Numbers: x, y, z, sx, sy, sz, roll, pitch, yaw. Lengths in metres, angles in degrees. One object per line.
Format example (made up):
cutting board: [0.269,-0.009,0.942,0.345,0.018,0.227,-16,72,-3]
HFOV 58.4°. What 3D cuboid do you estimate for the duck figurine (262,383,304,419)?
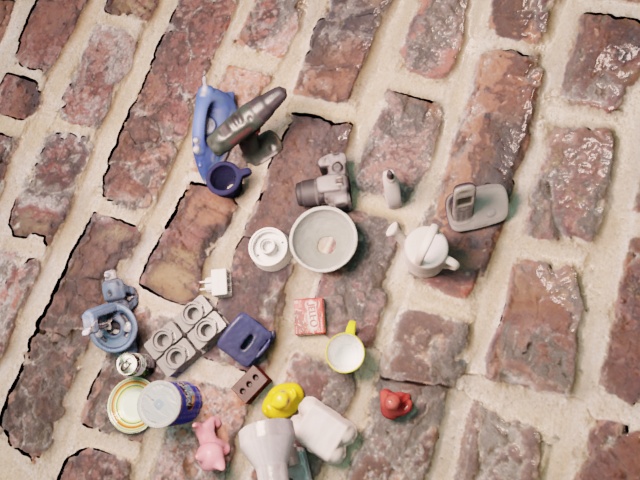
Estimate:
duck figurine: [-0.091,0.372,1.321,0.104,0.086,0.077,-33,73,-1]

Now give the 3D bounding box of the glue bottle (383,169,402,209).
glue bottle: [0.169,-0.133,1.366,0.037,0.173,0.078,-15,74,5]

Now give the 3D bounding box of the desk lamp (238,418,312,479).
desk lamp: [-0.087,0.485,1.225,0.118,0.214,0.203,-17,74,4]

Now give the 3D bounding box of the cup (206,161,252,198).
cup: [-0.222,-0.149,1.469,0.117,0.095,0.091,-18,74,4]

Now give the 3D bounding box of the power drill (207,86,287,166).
power drill: [-0.164,-0.273,1.433,0.229,0.208,0.075,-34,73,-1]

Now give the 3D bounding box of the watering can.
watering can: [0.234,0.018,1.306,0.172,0.194,0.101,7,77,10]

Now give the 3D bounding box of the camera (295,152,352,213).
camera: [0.007,-0.141,1.430,0.136,0.101,0.143,-8,75,7]

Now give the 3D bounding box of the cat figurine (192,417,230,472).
cat figurine: [-0.255,0.471,1.303,0.067,0.118,0.127,-29,73,1]

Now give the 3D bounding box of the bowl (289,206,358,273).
bowl: [0.013,0.005,1.405,0.167,0.075,0.167,-2,76,8]

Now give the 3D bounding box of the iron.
iron: [-0.296,-0.289,1.491,0.118,0.141,0.258,4,76,10]

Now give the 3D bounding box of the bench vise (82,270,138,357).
bench vise: [-0.515,0.175,1.364,0.121,0.220,0.207,-29,73,1]

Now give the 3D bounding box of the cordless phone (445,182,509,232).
cordless phone: [0.365,-0.092,1.320,0.147,0.185,0.094,-16,74,4]

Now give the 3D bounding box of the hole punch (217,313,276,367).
hole punch: [-0.173,0.238,1.365,0.101,0.091,0.109,36,83,15]

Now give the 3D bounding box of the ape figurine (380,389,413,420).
ape figurine: [0.165,0.365,1.281,0.077,0.092,0.076,43,85,16]

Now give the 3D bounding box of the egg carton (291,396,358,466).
egg carton: [0.005,0.433,1.300,0.150,0.069,0.107,30,82,14]
